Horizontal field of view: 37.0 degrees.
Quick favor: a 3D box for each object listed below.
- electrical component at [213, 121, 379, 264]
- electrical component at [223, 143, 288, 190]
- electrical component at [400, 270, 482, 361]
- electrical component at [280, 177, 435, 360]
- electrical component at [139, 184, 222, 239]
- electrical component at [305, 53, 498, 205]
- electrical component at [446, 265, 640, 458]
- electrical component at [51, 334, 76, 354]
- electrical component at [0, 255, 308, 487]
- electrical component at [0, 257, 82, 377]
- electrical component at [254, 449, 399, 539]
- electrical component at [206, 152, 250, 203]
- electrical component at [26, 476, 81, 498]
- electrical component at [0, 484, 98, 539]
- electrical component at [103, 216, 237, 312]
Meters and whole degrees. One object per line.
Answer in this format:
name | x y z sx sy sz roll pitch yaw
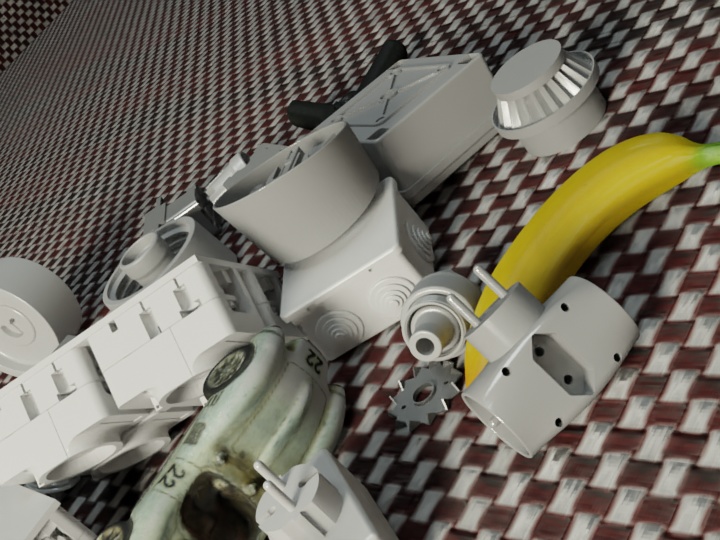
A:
electrical component | -0.039 -0.053 0.683 0.099 0.064 0.099 -32 28 19
electrical component | -0.058 -0.060 0.840 0.050 0.055 0.089 -48 27 -13
electrical component | 0.042 0.028 0.576 0.043 0.043 0.062 -28 10 25
electrical component | 0.000 0.000 0.681 0.100 0.048 0.099 -32 28 18
electrical component | -0.158 -0.041 0.961 0.064 0.042 0.081 -34 28 10
electrical component | 0.033 -0.101 0.766 0.109 0.056 0.109 -42 25 -20
electrical component | 0.076 0.032 0.502 0.077 0.079 0.043 -46 -1 -9
electrical component | -0.210 0.091 0.817 0.059 0.053 0.095 -52 28 -21
electrical component | -0.135 0.070 0.679 0.186 0.060 0.105 -33 -17 16
electrical component | -0.303 0.038 0.967 0.108 0.108 0.060 -21 27 34
electrical component | -0.023 0.117 0.505 0.047 0.075 0.083 -42 26 -1
electrical component | -0.109 -0.075 0.952 0.046 0.040 0.040 -42 26 13
electrical component | -0.227 0.125 0.763 0.043 0.081 0.043 -11 20 4
electrical component | -0.247 0.196 0.700 0.186 0.060 0.105 -1 47 52
electrical component | -0.160 0.004 0.875 0.108 0.060 0.108 -32 28 19
